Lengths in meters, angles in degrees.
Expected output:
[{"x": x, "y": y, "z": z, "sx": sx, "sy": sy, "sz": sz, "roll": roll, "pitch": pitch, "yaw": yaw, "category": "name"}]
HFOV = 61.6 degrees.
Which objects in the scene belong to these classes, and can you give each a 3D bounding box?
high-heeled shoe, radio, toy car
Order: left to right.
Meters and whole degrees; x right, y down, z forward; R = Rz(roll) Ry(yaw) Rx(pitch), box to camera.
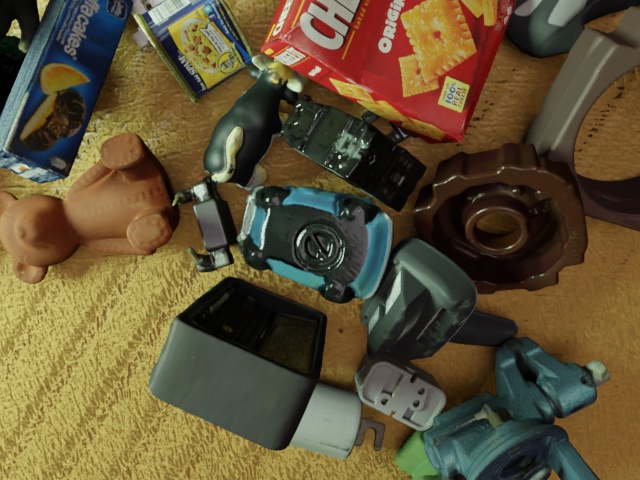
[{"x": -0.068, "y": 0.104, "z": 0.530, "sx": 0.131, "sy": 0.229, "sz": 0.073, "roll": 23, "pitch": 95, "yaw": 0, "category": "radio"}, {"x": -0.001, "y": -0.002, "z": 0.580, "sx": 0.162, "sy": 0.103, "sz": 0.109, "roll": 14, "pitch": 97, "yaw": 11, "category": "toy car"}, {"x": 0.303, "y": -0.301, "z": 0.578, "sx": 0.145, "sy": 0.086, "sz": 0.248, "roll": 28, "pitch": 88, "yaw": 10, "category": "high-heeled shoe"}]

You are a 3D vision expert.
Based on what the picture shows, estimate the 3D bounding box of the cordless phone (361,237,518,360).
[{"x": 0.148, "y": 0.078, "z": 0.586, "sx": 0.184, "sy": 0.089, "sz": 0.146, "roll": 9, "pitch": 138, "yaw": -11, "category": "cordless phone"}]

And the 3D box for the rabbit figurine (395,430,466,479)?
[{"x": 0.136, "y": 0.331, "z": 0.638, "sx": 0.159, "sy": 0.121, "sz": 0.170, "roll": 23, "pitch": 114, "yaw": -12, "category": "rabbit figurine"}]

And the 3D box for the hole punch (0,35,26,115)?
[{"x": -0.335, "y": -0.150, "z": 0.569, "sx": 0.142, "sy": 0.092, "sz": 0.116, "roll": 23, "pitch": 64, "yaw": -2, "category": "hole punch"}]

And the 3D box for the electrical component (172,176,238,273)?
[{"x": -0.123, "y": -0.017, "z": 0.586, "sx": 0.045, "sy": 0.078, "sz": 0.102, "roll": -16, "pitch": 97, "yaw": 2, "category": "electrical component"}]

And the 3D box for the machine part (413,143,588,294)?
[{"x": 0.188, "y": -0.019, "z": 0.565, "sx": 0.180, "sy": 0.056, "sz": 0.179, "roll": 10, "pitch": 133, "yaw": 11, "category": "machine part"}]

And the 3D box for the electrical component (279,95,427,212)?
[{"x": 0.040, "y": -0.085, "z": 0.558, "sx": 0.115, "sy": 0.134, "sz": 0.058, "roll": 38, "pitch": 99, "yaw": 37, "category": "electrical component"}]

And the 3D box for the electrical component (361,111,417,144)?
[{"x": 0.097, "y": -0.145, "z": 0.608, "sx": 0.094, "sy": 0.021, "sz": 0.063, "roll": -33, "pitch": 97, "yaw": 1, "category": "electrical component"}]

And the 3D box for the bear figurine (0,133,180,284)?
[{"x": -0.253, "y": -0.026, "z": 0.559, "sx": 0.196, "sy": 0.132, "sz": 0.120, "roll": -15, "pitch": 93, "yaw": -6, "category": "bear figurine"}]

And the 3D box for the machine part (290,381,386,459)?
[{"x": -0.041, "y": 0.190, "z": 0.615, "sx": 0.243, "sy": 0.079, "sz": 0.079, "roll": 16, "pitch": 96, "yaw": -4, "category": "machine part"}]

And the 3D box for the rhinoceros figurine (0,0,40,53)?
[{"x": -0.307, "y": -0.239, "z": 0.509, "sx": 0.073, "sy": 0.112, "sz": 0.190, "roll": 25, "pitch": 54, "yaw": -6, "category": "rhinoceros figurine"}]

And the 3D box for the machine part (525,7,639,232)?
[{"x": 0.337, "y": -0.118, "z": 0.554, "sx": 0.201, "sy": 0.087, "sz": 0.200, "roll": 14, "pitch": 122, "yaw": -7, "category": "machine part"}]

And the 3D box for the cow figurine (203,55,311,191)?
[{"x": -0.066, "y": -0.134, "z": 0.566, "sx": 0.068, "sy": 0.098, "sz": 0.167, "roll": 29, "pitch": 95, "yaw": 1, "category": "cow figurine"}]

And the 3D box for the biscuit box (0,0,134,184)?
[{"x": -0.248, "y": -0.158, "z": 0.517, "sx": 0.059, "sy": 0.063, "sz": 0.202, "roll": 27, "pitch": 70, "yaw": -43, "category": "biscuit box"}]

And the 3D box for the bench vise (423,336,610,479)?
[{"x": 0.237, "y": 0.221, "z": 0.546, "sx": 0.224, "sy": 0.241, "sz": 0.128, "roll": -15, "pitch": 129, "yaw": -15, "category": "bench vise"}]
